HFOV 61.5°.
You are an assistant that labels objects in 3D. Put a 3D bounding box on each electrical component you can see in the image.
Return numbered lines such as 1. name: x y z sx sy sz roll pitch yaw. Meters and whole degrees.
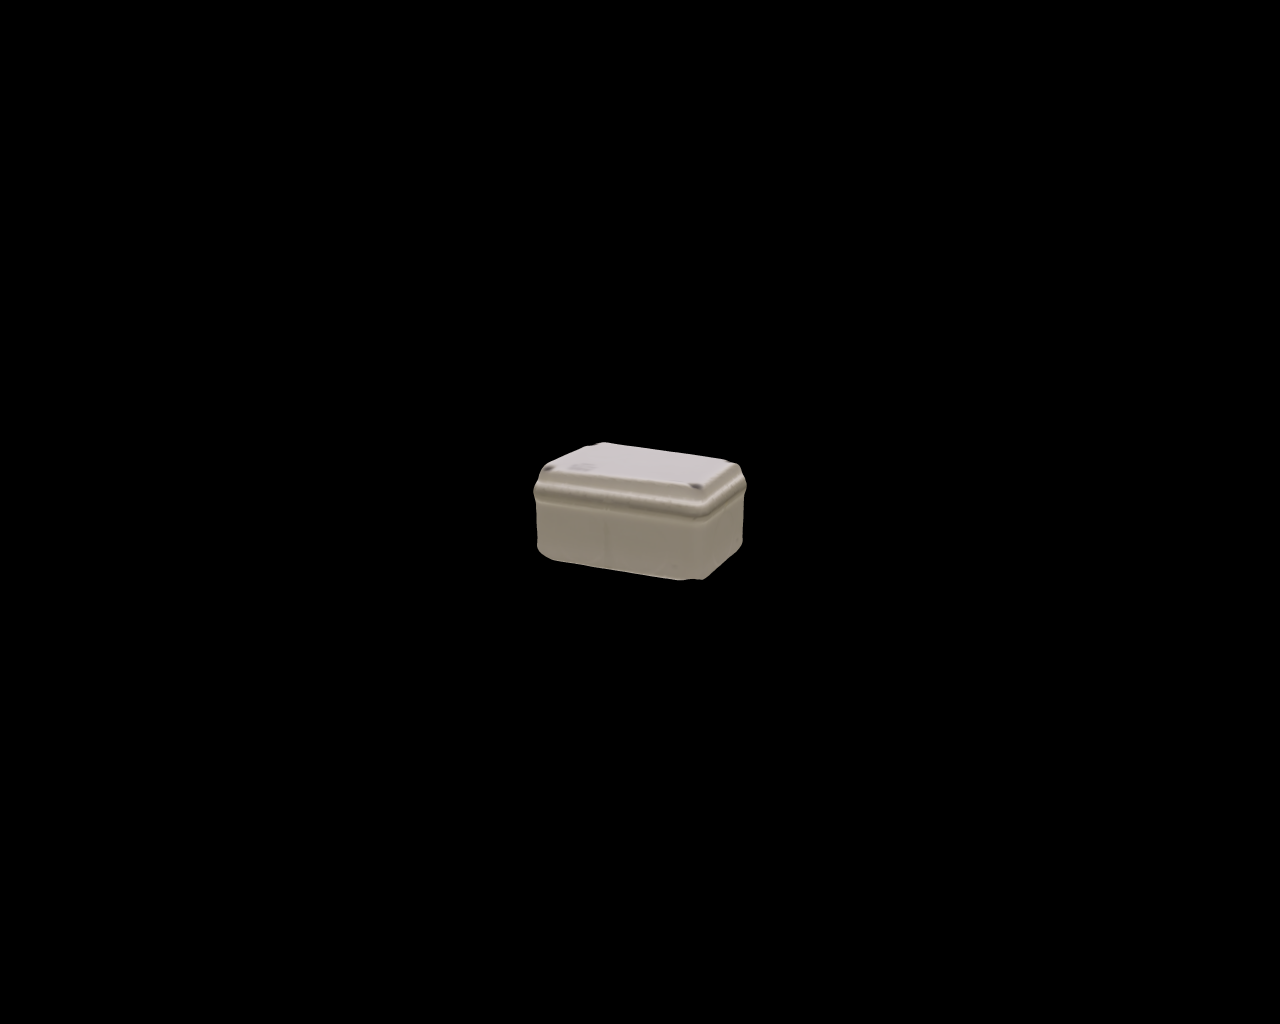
1. electrical component: 0.001 -0.003 0.650 0.113 0.057 0.078 8 20 24
